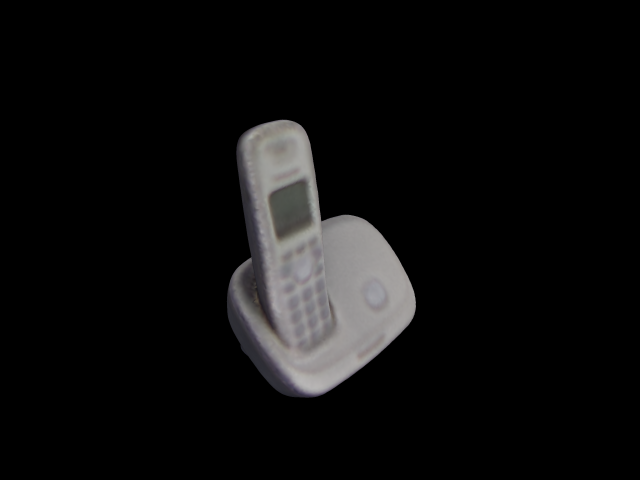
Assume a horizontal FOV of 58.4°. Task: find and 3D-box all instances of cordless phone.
[{"bbox_3d":[0.004,0.001,0.400,0.093,0.185,0.148,22,37,34],"label":"cordless phone"}]
